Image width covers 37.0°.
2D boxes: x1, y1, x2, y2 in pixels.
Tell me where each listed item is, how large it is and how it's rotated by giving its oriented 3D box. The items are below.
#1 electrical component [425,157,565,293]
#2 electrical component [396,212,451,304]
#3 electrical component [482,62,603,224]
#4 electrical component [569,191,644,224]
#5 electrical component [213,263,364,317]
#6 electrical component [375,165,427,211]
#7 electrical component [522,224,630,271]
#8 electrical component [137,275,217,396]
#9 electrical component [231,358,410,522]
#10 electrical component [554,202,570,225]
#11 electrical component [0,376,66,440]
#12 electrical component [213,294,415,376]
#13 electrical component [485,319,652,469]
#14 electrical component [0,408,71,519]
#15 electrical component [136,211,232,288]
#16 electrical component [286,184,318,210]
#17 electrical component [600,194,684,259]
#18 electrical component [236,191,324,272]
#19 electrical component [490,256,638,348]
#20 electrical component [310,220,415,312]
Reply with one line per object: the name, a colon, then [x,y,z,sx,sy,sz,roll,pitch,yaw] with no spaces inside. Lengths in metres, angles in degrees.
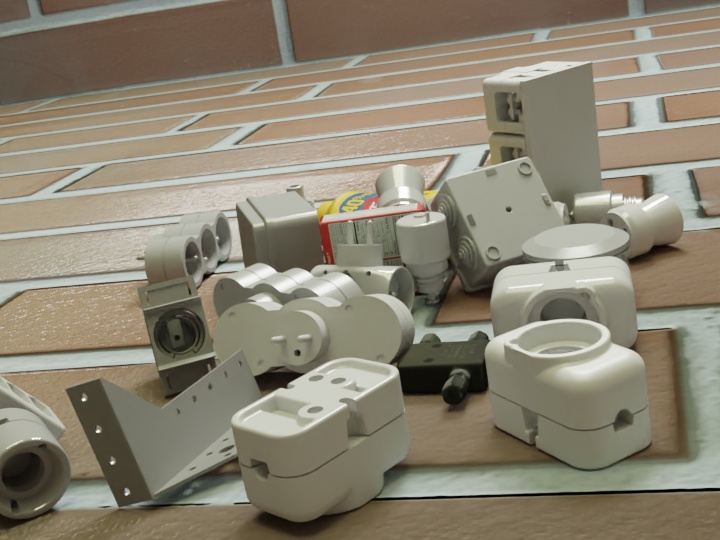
electrical component: [0.115,-0.039,0.887,0.100,0.099,0.048,-16,-20,-21]
electrical component: [0.053,-0.011,0.863,0.040,0.078,0.040,-8,17,3]
electrical component: [0.170,-0.112,1.002,0.089,0.150,0.062,-21,21,-32]
electrical component: [0.226,-0.051,0.964,0.078,0.040,0.040,-4,18,18]
electrical component: [-0.068,0.034,0.829,0.138,0.052,0.074,6,23,43]
electrical component: [0.036,-0.058,0.938,0.045,0.045,0.055,-8,40,6]
electrical component: [0.166,-0.002,0.820,0.080,0.051,0.080,-9,17,3]
electrical component: [-0.134,0.049,0.791,0.042,0.081,0.064,-14,-5,-13]
electrical component: [-0.019,0.095,0.592,0.054,0.059,0.095,7,24,43]
electrical component: [0.155,-0.037,0.949,0.055,0.045,0.045,-3,18,20]
electrical component: [-0.247,0.104,0.680,0.075,0.083,0.047,-54,30,-9]
electrical component: [-0.038,0.046,0.741,0.138,0.052,0.074,-4,-1,17]
electrical component: [0.117,0.065,0.614,0.054,0.059,0.095,-18,19,-26]
electrical component: [-0.204,0.115,0.638,0.055,0.055,0.047,-20,24,-30]
electrical component: [-0.183,-0.018,1.061,0.074,0.052,0.138,-5,17,14]
electrical component: [-0.062,-0.056,1.099,0.048,0.062,0.048,-9,17,3]
electrical component: [0.236,-0.036,0.902,0.055,0.045,0.045,-18,19,-24]
electrical component: [-0.073,-0.023,0.973,0.057,0.078,0.113,-10,17,-12]
electrical component: [0.139,0.028,0.732,0.095,0.053,0.059,-6,17,12]
electrical component: [0.000,0.000,0.857,0.077,0.079,0.043,1,3,32]
